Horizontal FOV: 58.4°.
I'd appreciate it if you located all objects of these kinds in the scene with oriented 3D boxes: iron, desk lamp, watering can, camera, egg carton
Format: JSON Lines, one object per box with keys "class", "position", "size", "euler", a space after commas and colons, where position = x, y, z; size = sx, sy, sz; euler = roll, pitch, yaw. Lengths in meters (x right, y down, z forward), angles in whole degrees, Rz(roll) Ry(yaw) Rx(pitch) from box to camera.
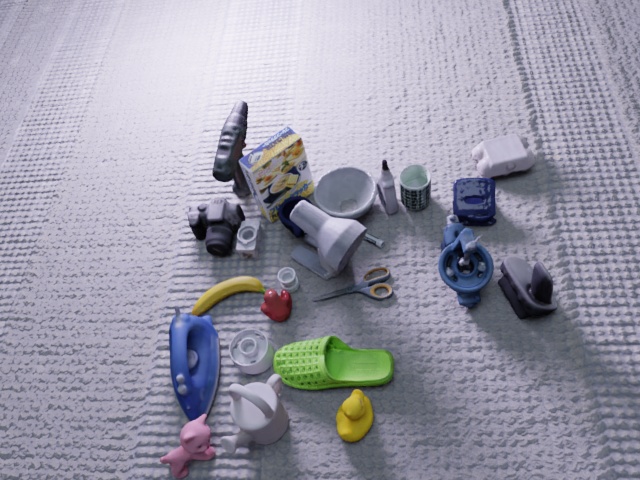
{"class": "iron", "position": [-0.294, 0.275, 1.275], "size": [0.118, 0.142, 0.258], "euler": [-13, 56, 2]}
{"class": "desk lamp", "position": [0.012, 0.005, 1.353], "size": [0.202, 0.214, 0.118], "euler": [29, 67, 26]}
{"class": "watering can", "position": [-0.133, 0.350, 1.165], "size": [0.100, 0.194, 0.173], "euler": [4, 58, 13]}
{"class": "camera", "position": [-0.278, -0.034, 1.499], "size": [0.143, 0.101, 0.137], "euler": [-4, 57, 8]}
{"class": "egg carton", "position": [0.480, -0.217, 1.503], "size": [0.150, 0.069, 0.107], "euler": [-14, 56, 1]}

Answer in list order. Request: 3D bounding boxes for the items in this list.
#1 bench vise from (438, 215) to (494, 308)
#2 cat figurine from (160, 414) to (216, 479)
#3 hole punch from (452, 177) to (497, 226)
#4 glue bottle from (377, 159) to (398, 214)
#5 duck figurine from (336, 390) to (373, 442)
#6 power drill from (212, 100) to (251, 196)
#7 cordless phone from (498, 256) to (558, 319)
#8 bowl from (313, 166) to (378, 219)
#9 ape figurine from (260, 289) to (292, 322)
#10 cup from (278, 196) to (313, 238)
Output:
{"class": "bench vise", "position": [0.308, 0.022, 1.285], "size": [0.121, 0.220, 0.207], "euler": [-24, 56, -6]}
{"class": "cat figurine", "position": [-0.272, 0.425, 1.187], "size": [0.128, 0.118, 0.067], "euler": [-34, 58, -12]}
{"class": "hole punch", "position": [0.385, -0.095, 1.426], "size": [0.108, 0.091, 0.101], "euler": [0, 57, 10]}
{"class": "glue bottle", "position": [0.168, -0.143, 1.447], "size": [0.037, 0.173, 0.078], "euler": [-20, 56, -3]}
{"class": "duck figurine", "position": [0.069, 0.361, 1.187], "size": [0.077, 0.086, 0.105], "euler": [13, 60, 18]}
{"class": "power drill", "position": [-0.220, -0.230, 1.552], "size": [0.075, 0.209, 0.230], "euler": [6, 58, 14]}
{"class": "cordless phone", "position": [0.458, 0.077, 1.244], "size": [0.094, 0.185, 0.147], "euler": [-24, 56, -6]}
{"class": "bowl", "position": [0.070, -0.110, 1.503], "size": [0.167, 0.075, 0.167], "euler": [-5, 56, 7]}
{"class": "ape figurine", "position": [-0.106, 0.147, 1.355], "size": [0.078, 0.092, 0.076], "euler": [-18, 56, -2]}
{"class": "cup", "position": [-0.053, -0.041, 1.467], "size": [0.091, 0.095, 0.117], "euler": [-9, 56, 4]}
